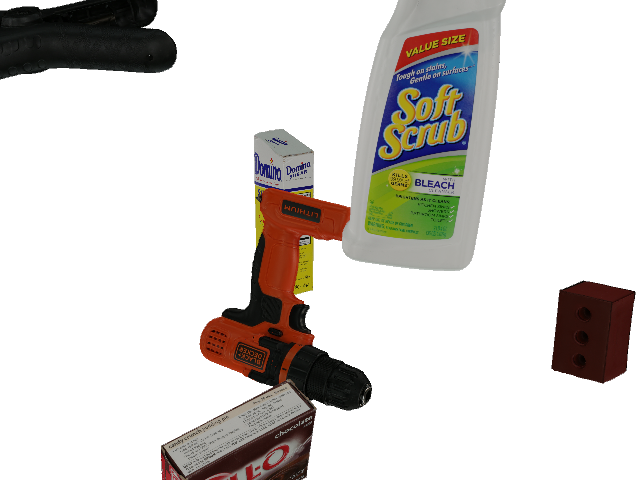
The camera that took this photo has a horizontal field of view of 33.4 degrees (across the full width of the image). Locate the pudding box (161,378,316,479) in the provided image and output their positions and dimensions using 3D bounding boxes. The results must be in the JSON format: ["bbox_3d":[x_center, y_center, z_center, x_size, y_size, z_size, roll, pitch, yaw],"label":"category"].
[{"bbox_3d":[-0.060,0.160,0.773,0.113,0.090,0.039,-27,55,-29],"label":"pudding box"}]

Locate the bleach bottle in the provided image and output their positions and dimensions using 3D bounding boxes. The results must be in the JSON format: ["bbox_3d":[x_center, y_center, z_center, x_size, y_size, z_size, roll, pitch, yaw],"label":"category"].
[{"bbox_3d":[0.072,-0.105,0.748,0.102,0.251,0.068,7,25,9],"label":"bleach bottle"}]

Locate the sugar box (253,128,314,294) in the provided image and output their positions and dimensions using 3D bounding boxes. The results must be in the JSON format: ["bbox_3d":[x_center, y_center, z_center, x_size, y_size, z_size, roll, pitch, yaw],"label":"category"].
[{"bbox_3d":[-0.044,-0.033,1.250,0.048,0.176,0.093,-13,26,-22],"label":"sugar box"}]

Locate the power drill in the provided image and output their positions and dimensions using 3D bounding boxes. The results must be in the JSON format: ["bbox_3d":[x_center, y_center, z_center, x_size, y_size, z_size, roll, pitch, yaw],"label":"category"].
[{"bbox_3d":[-0.016,0.054,1.014,0.185,0.187,0.057,17,0,25],"label":"power drill"}]

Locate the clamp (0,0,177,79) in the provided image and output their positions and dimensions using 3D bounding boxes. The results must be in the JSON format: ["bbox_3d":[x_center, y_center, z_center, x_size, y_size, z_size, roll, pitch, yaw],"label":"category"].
[{"bbox_3d":[-0.171,-0.125,0.649,0.171,0.039,0.120,-2,22,-4],"label":"clamp"}]

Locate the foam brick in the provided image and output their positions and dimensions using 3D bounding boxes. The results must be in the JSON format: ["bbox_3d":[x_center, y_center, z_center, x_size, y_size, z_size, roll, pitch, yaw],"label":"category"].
[{"bbox_3d":[0.245,0.081,0.958,0.053,0.078,0.051,12,17,37],"label":"foam brick"}]
